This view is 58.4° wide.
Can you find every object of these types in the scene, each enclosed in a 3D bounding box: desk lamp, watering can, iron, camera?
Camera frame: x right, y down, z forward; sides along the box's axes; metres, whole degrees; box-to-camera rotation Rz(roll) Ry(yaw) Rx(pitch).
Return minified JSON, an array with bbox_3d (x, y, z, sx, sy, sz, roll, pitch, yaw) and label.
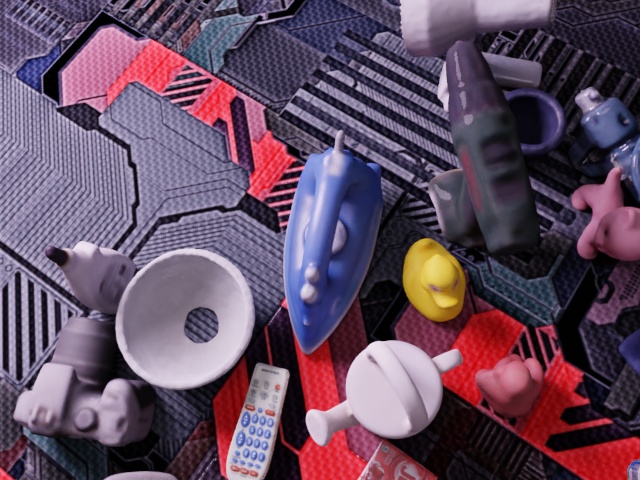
[{"bbox_3d":[0.198,-0.256,0.717,0.203,0.213,0.118,12,74,8],"label":"desk lamp"},{"bbox_3d":[0.072,0.163,0.603,0.100,0.194,0.173,40,79,15],"label":"watering can"},{"bbox_3d":[0.006,0.002,0.686,0.118,0.141,0.258,9,73,7],"label":"iron"},{"bbox_3d":[-0.272,0.164,0.676,0.143,0.101,0.137,7,73,6],"label":"camera"}]

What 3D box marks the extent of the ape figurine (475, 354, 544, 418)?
[{"bbox_3d":[0.218,0.161,0.647,0.077,0.092,0.076,6,73,6],"label":"ape figurine"}]

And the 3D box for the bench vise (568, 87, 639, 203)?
[{"bbox_3d":[0.383,-0.105,0.653,0.207,0.220,0.121,29,77,12],"label":"bench vise"}]

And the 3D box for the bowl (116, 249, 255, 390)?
[{"bbox_3d":[-0.156,0.100,0.701,0.167,0.075,0.167,-1,72,4],"label":"bowl"}]

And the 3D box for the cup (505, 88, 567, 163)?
[{"bbox_3d":[0.246,-0.126,0.735,0.118,0.095,0.091,-29,73,-5],"label":"cup"}]

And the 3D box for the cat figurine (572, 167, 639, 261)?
[{"bbox_3d":[0.357,-0.024,0.683,0.067,0.118,0.128,-2,72,4],"label":"cat figurine"}]

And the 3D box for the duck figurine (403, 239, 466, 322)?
[{"bbox_3d":[0.141,0.042,0.694,0.077,0.086,0.104,-16,72,-1],"label":"duck figurine"}]

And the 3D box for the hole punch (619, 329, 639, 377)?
[{"bbox_3d":[0.420,0.130,0.644,0.109,0.091,0.101,-32,73,-6],"label":"hole punch"}]

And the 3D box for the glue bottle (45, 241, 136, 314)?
[{"bbox_3d":[-0.275,0.036,0.678,0.037,0.173,0.078,16,74,9],"label":"glue bottle"}]

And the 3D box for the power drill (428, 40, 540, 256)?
[{"bbox_3d":[0.180,-0.081,0.666,0.075,0.208,0.229,-15,72,-1],"label":"power drill"}]

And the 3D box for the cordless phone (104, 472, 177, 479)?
[{"bbox_3d":[-0.210,0.317,0.578,0.094,0.185,0.147,-3,72,3],"label":"cordless phone"}]
